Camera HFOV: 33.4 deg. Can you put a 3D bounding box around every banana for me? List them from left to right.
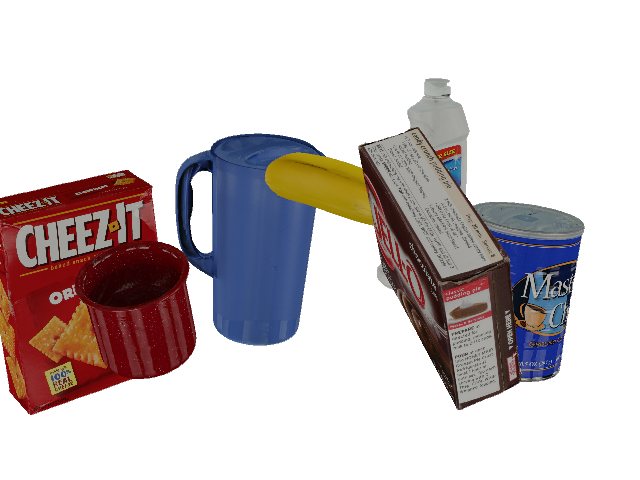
[{"bbox_3d":[0.007,-0.036,0.795,0.198,0.037,0.069,21,-14,48],"label":"banana"}]

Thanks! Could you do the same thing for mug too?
[{"bbox_3d":[-0.153,0.053,0.889,0.093,0.081,0.117,-19,37,-17],"label":"mug"}]

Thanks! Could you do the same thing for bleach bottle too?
[{"bbox_3d":[0.126,-0.068,1.289,0.102,0.251,0.068,-3,18,-17],"label":"bleach bottle"}]

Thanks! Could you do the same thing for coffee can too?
[{"bbox_3d":[0.179,0.045,0.978,0.103,0.140,0.103,5,16,-2],"label":"coffee can"}]

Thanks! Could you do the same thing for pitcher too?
[{"bbox_3d":[-0.082,0.000,1.290,0.149,0.243,0.144,18,26,28],"label":"pitcher"}]

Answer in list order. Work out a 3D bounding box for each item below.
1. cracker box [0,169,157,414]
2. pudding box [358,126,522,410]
[{"bbox_3d":[-0.247,0.052,1.097,0.163,0.214,0.072,-16,27,-31],"label":"cracker box"},{"bbox_3d":[0.058,0.012,0.527,0.039,0.090,0.113,-22,42,-7],"label":"pudding box"}]
